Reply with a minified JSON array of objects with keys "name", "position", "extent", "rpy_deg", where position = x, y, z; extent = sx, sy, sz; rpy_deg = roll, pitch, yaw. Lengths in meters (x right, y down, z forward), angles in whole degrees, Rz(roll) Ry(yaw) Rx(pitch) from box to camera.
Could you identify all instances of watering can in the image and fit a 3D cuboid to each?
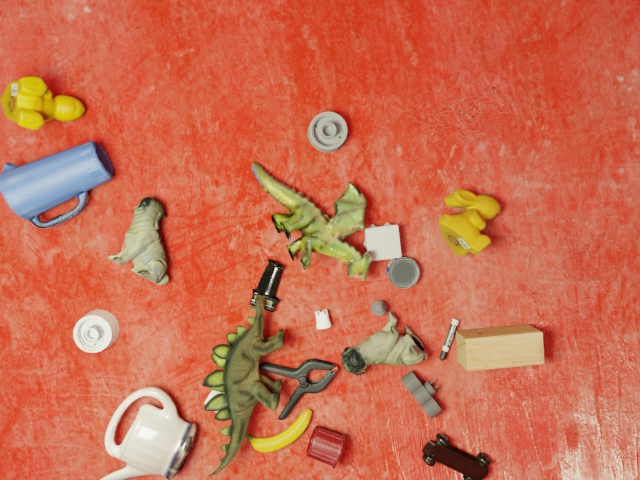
[{"name":"watering can","position":[-0.465,0.560,1.354],"extent":[0.224,0.347,0.104],"rpy_deg":[25,1,-5]}]

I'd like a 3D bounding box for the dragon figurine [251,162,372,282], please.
[{"name":"dragon figurine","position":[0.004,-0.068,1.350],"extent":[0.244,0.413,0.121],"rpy_deg":[-24,-8,-10]}]
